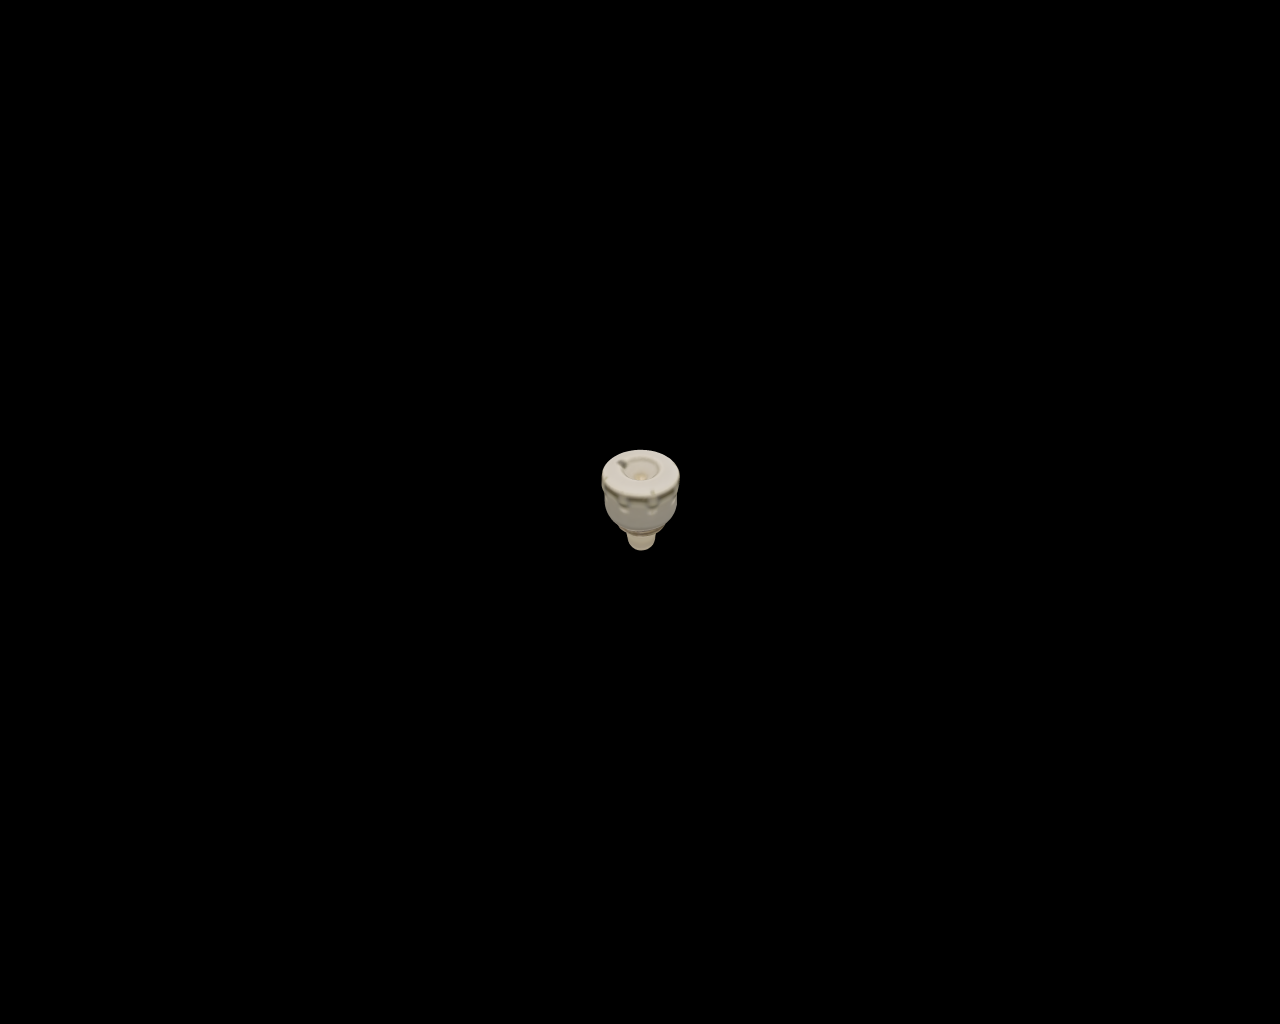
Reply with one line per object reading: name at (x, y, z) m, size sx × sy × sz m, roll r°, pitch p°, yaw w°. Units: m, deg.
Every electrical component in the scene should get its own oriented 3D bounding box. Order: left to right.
electrical component at (0.001, -0.003, 0.650) m, size 0.048 × 0.062 × 0.048 m, roll 0°, pitch 39°, yaw 0°
